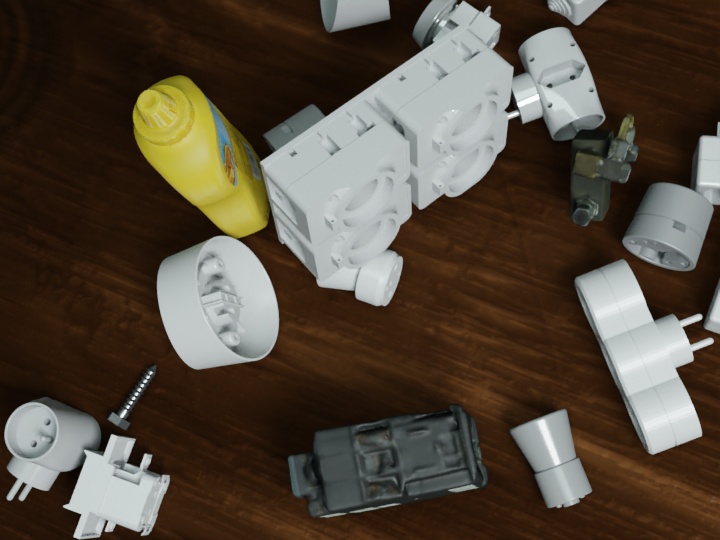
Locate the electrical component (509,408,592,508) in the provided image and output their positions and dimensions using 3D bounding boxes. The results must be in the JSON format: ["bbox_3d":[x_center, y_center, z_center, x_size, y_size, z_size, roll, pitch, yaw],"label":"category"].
[{"bbox_3d":[0.140,0.138,0.777,0.044,0.044,0.065,-22,79,5],"label":"electrical component"}]

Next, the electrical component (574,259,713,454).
[{"bbox_3d":[0.215,0.055,0.775,0.074,0.052,0.138,-22,74,5],"label":"electrical component"}]

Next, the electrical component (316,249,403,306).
[{"bbox_3d":[0.000,0.000,0.832,0.055,0.045,0.045,19,81,14],"label":"electrical component"}]

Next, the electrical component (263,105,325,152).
[{"bbox_3d":[-0.042,-0.099,0.858,0.047,0.055,0.055,-37,74,-3],"label":"electrical component"}]

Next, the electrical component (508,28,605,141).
[{"bbox_3d":[0.140,-0.138,0.838,0.079,0.043,0.077,-20,74,6],"label":"electrical component"}]

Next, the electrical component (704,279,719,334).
[{"bbox_3d":[0.284,0.005,0.762,0.047,0.075,0.083,20,82,14],"label":"electrical component"}]

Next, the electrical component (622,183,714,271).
[{"bbox_3d":[0.228,-0.032,0.792,0.055,0.055,0.047,22,79,15],"label":"electrical component"}]

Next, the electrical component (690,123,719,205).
[{"bbox_3d":[0.284,-0.090,0.798,0.066,0.047,0.076,5,78,12],"label":"electrical component"}]

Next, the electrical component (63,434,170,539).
[{"bbox_3d":[-0.185,0.171,0.828,0.064,0.042,0.081,18,82,12],"label":"electrical component"}]

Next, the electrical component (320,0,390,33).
[{"bbox_3d":[-0.006,-0.243,0.864,0.064,0.099,0.099,-6,76,3],"label":"electrical component"}]

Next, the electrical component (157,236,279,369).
[{"bbox_3d":[-0.110,0.026,0.821,0.064,0.099,0.099,-16,75,13],"label":"electrical component"}]

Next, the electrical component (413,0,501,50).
[{"bbox_3d":[0.076,-0.188,0.861,0.055,0.048,0.066,37,86,8],"label":"electrical component"}]

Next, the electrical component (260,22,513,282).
[{"bbox_3d":[0.026,-0.081,0.787,0.186,0.105,0.060,-37,65,-15],"label":"electrical component"}]

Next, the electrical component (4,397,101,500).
[{"bbox_3d":[-0.245,0.142,0.828,0.044,0.077,0.079,30,84,15],"label":"electrical component"}]

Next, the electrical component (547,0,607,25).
[{"bbox_3d":[0.174,-0.257,0.856,0.100,0.048,0.099,-42,74,-1],"label":"electrical component"}]
